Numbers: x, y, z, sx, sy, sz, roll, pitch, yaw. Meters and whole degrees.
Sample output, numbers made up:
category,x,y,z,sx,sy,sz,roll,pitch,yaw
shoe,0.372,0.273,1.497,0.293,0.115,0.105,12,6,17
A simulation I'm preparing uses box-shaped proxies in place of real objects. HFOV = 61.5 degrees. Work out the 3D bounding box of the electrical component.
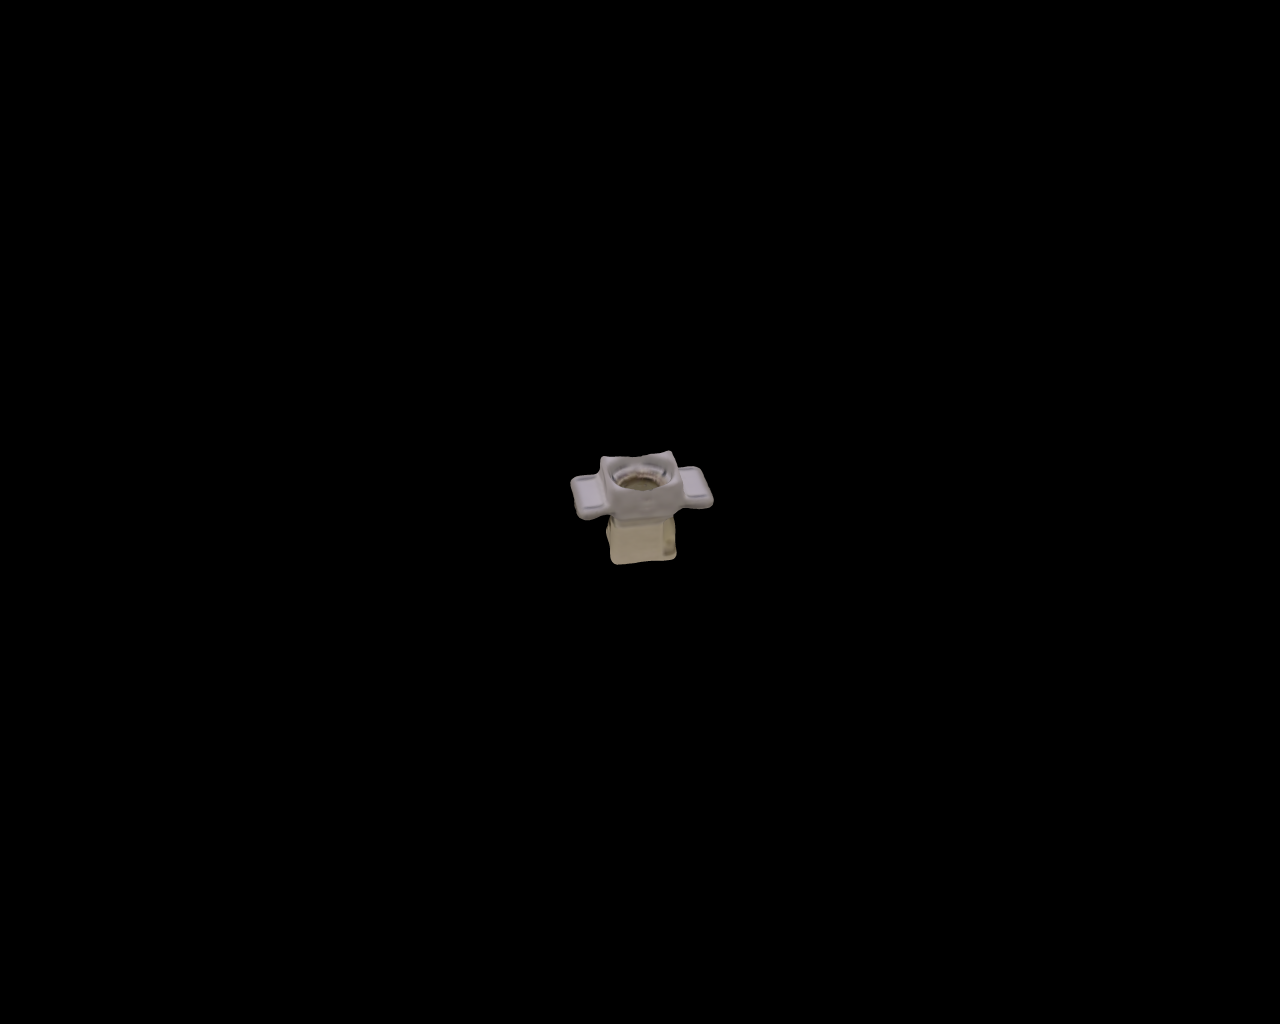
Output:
category,x,y,z,sx,sy,sz,roll,pitch,yaw
electrical component,0.001,-0.003,0.650,0.081,0.063,0.042,-5,36,-7
